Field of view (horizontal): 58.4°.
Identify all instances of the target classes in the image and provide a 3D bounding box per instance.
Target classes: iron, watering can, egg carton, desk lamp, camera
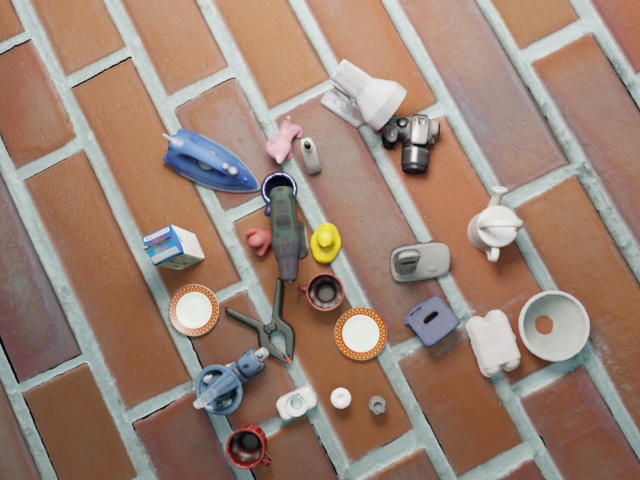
[{"bbox_3d":[-0.272,-0.196,1.433,0.258,0.141,0.119,25,86,5],"label":"iron"},{"bbox_3d":[0.416,-0.039,1.359,0.101,0.194,0.173,-17,83,1],"label":"watering can"},{"bbox_3d":[0.421,0.250,1.390,0.107,0.069,0.150,-19,83,0],"label":"egg carton"},{"bbox_3d":[0.101,-0.348,1.396,0.203,0.213,0.118,34,86,6],"label":"desk lamp"},{"bbox_3d":[0.225,-0.241,1.436,0.143,0.101,0.137,5,84,3],"label":"camera"}]

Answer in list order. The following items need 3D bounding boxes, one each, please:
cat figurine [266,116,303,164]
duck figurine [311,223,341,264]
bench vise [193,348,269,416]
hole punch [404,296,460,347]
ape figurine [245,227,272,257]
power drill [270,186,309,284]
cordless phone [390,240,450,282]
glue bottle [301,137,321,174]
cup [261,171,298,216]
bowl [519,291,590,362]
[{"bbox_3d":[-0.096,-0.252,1.443,0.067,0.118,0.128,21,85,5],"label":"cat figurine"},{"bbox_3d":[0.013,0.005,1.426,0.077,0.086,0.105,8,84,4],"label":"duck figurine"},{"bbox_3d":[-0.220,0.321,1.335,0.121,0.220,0.207,32,86,6],"label":"bench vise"},{"bbox_3d":[0.270,0.197,1.392,0.108,0.091,0.101,-38,83,-2],"label":"hole punch"},{"bbox_3d":[-0.154,0.003,1.431,0.076,0.092,0.078,-9,83,2],"label":"ape figurine"},{"bbox_3d":[-0.074,-0.006,1.370,0.075,0.208,0.230,-9,83,2],"label":"power drill"},{"bbox_3d":[0.242,0.045,1.362,0.147,0.185,0.094,-11,83,2],"label":"cordless phone"},{"bbox_3d":[-0.027,-0.217,1.408,0.037,0.173,0.078,-17,83,1],"label":"glue bottle"},{"bbox_3d":[-0.103,-0.107,1.439,0.091,0.095,0.118,25,85,5],"label":"cup"},{"bbox_3d":[0.556,0.206,1.387,0.167,0.075,0.167,0,84,3],"label":"bowl"}]
